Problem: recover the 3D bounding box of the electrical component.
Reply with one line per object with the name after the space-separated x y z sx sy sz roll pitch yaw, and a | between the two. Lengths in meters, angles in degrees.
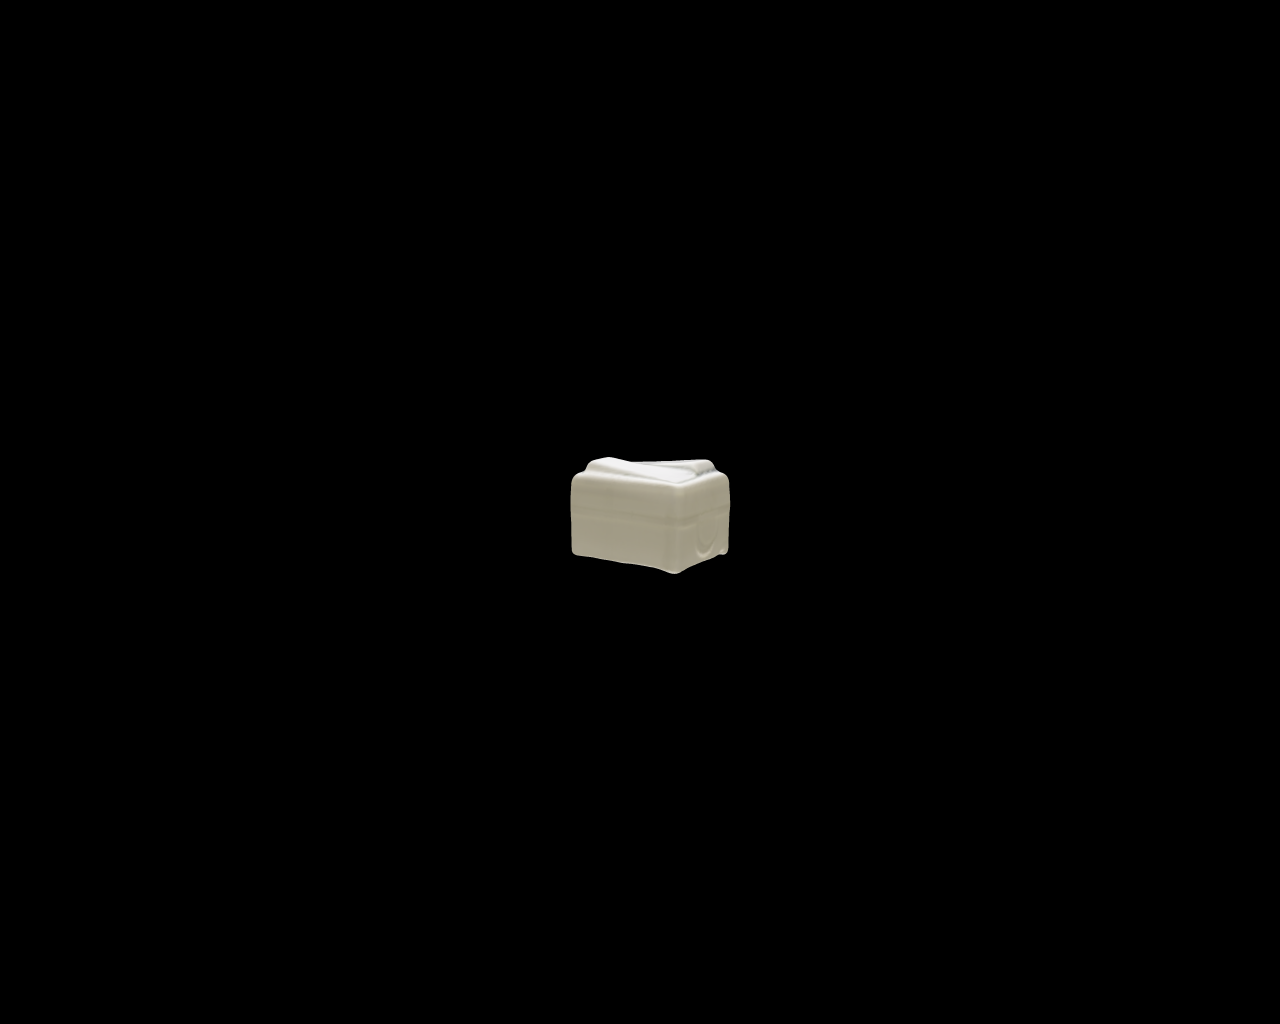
0.001 -0.003 0.650 0.096 0.061 0.062 8 14 35 | electrical component
